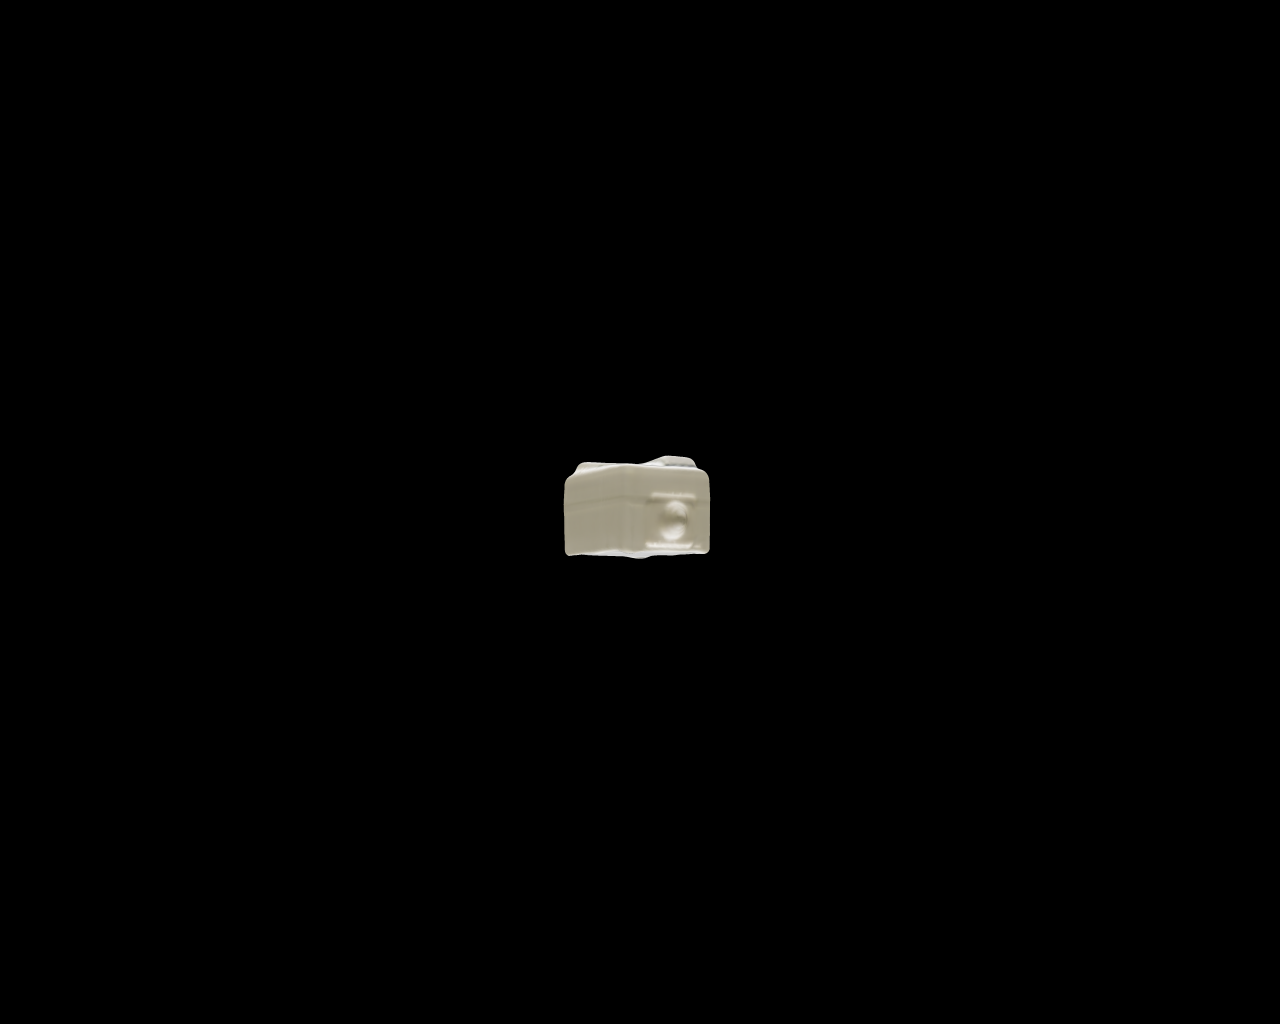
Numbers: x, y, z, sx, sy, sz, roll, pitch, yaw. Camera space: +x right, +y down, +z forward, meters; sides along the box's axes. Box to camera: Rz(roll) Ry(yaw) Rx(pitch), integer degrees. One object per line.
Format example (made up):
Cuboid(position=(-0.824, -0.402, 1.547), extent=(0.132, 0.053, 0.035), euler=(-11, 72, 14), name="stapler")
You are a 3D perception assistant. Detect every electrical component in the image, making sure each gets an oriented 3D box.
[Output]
Cuboid(position=(0.001, -0.003, 0.650), extent=(0.062, 0.061, 0.096), euler=(3, -5, -32), name="electrical component")
